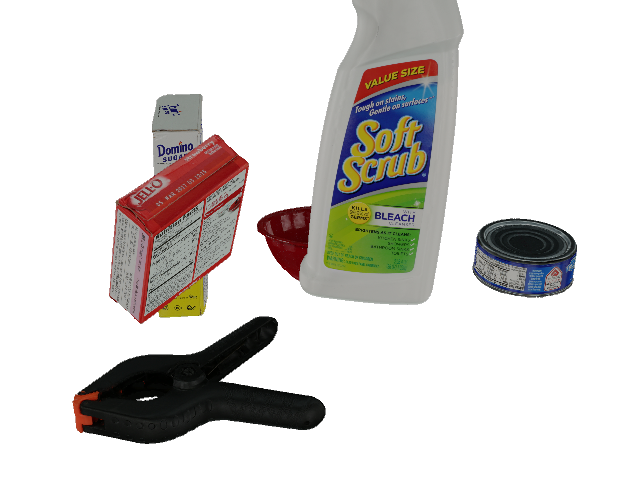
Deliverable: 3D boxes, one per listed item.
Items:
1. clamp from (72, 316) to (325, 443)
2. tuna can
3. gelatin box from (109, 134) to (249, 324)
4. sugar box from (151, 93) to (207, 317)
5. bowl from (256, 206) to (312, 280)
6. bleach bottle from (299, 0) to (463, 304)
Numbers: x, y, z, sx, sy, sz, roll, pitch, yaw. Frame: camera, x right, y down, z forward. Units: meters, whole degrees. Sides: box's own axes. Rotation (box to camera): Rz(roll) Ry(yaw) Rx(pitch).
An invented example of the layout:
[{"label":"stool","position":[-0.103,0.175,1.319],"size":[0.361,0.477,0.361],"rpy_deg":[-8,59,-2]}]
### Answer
[{"label":"clamp","position":[-0.090,0.100,0.768],"size":[0.171,0.039,0.120],"rpy_deg":[-3,26,-11]},{"label":"tuna can","position":[0.174,0.013,0.908],"size":[0.086,0.034,0.086],"rpy_deg":[2,26,-1]},{"label":"gelatin box","position":[-0.078,-0.006,0.581],"size":[0.073,0.030,0.089],"rpy_deg":[-40,-20,-33]},{"label":"sugar box","position":[-0.123,-0.030,0.931],"size":[0.048,0.176,0.093],"rpy_deg":[-3,26,-4]},{"label":"bowl","position":[0.015,0.008,1.110],"size":[0.162,0.055,0.162],"rpy_deg":[0,16,0]},{"label":"bleach bottle","position":[0.042,-0.082,0.741],"size":[0.102,0.251,0.068],"rpy_deg":[5,22,5]}]
